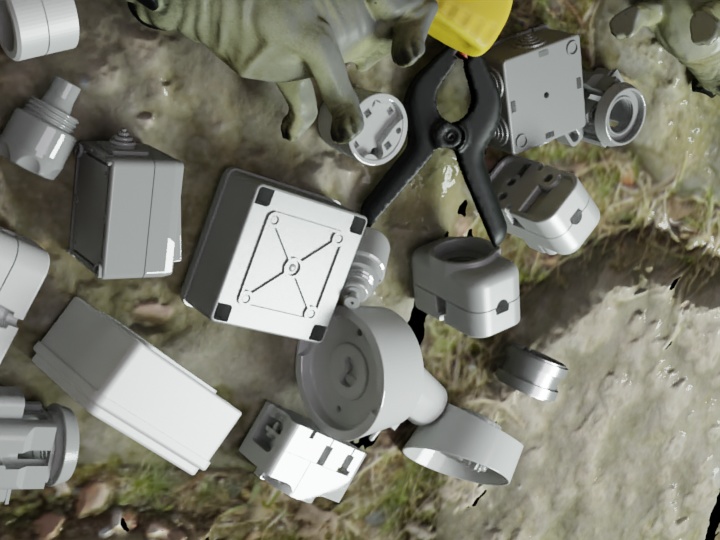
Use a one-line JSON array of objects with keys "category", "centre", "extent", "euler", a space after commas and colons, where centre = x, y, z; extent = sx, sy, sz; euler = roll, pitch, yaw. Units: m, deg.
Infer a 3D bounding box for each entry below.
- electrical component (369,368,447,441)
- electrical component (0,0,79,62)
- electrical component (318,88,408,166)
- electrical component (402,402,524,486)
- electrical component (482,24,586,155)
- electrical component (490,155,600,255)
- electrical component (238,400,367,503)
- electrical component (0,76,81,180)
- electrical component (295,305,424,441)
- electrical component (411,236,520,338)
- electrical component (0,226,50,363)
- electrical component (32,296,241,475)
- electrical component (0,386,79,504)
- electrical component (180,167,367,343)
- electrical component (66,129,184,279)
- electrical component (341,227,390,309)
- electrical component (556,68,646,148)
[{"category": "electrical component", "centre": [0.028, 0.112, 0.936], "extent": [0.079, 0.044, 0.077], "euler": [-51, 129, -9]}, {"category": "electrical component", "centre": [-0.190, -0.201, 0.646], "extent": [0.074, 0.052, 0.138], "euler": [-21, 119, -29]}, {"category": "electrical component", "centre": [0.001, -0.112, 0.825], "extent": [0.055, 0.047, 0.055], "euler": [-14, 115, -32]}, {"category": "electrical component", "centre": [0.095, 0.161, 0.974], "extent": [0.099, 0.099, 0.064], "euler": [36, 78, -40]}, {"category": "electrical component", "centre": [0.144, -0.153, 0.916], "extent": [0.100, 0.048, 0.099], "euler": [-23, 119, -25]}, {"category": "electrical component", "centre": [0.156, -0.054, 0.932], "extent": [0.053, 0.095, 0.059], "euler": [-51, 129, -9]}, {"category": "electrical component", "centre": [-0.049, 0.155, 0.892], "extent": [0.089, 0.050, 0.055], "euler": [31, 88, -40]}, {"category": "electrical component", "centre": [-0.201, -0.092, 0.687], "extent": [0.043, 0.043, 0.062], "euler": [28, 89, -40]}, {"category": "electrical component", "centre": [0.005, 0.080, 0.869], "extent": [0.060, 0.108, 0.108], "euler": [-4, 110, -42]}, {"category": "electrical component", "centre": [0.088, 0.010, 0.907], "extent": [0.054, 0.095, 0.059], "euler": [-21, 119, -29]}, {"category": "electrical component", "centre": [-0.251, 0.016, 0.686], "extent": [0.059, 0.054, 0.095], "euler": [27, 90, -40]}, {"category": "electrical component", "centre": [-0.155, 0.079, 0.746], "extent": [0.109, 0.109, 0.056], "euler": [43, 78, -39]}, {"category": "electrical component", "centre": [-0.230, 0.120, 0.741], "extent": [0.057, 0.058, 0.078], "euler": [7, 103, -35]}, {"category": "electrical component", "centre": [-0.065, -0.010, 0.812], "extent": [0.109, 0.056, 0.108], "euler": [15, 98, -39]}, {"category": "electrical component", "centre": [-0.155, -0.048, 0.726], "extent": [0.061, 0.062, 0.096], "euler": [-3, 109, -36]}, {"category": "electrical component", "centre": [0.000, 0.000, 0.854], "extent": [0.078, 0.040, 0.040], "euler": [-76, 148, -48]}, {"category": "electrical component", "centre": [0.219, -0.143, 0.968], "extent": [0.078, 0.057, 0.058], "euler": [-50, 129, -10]}]
